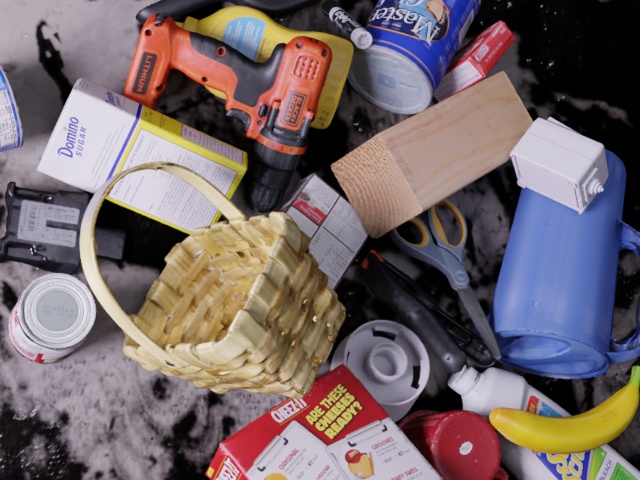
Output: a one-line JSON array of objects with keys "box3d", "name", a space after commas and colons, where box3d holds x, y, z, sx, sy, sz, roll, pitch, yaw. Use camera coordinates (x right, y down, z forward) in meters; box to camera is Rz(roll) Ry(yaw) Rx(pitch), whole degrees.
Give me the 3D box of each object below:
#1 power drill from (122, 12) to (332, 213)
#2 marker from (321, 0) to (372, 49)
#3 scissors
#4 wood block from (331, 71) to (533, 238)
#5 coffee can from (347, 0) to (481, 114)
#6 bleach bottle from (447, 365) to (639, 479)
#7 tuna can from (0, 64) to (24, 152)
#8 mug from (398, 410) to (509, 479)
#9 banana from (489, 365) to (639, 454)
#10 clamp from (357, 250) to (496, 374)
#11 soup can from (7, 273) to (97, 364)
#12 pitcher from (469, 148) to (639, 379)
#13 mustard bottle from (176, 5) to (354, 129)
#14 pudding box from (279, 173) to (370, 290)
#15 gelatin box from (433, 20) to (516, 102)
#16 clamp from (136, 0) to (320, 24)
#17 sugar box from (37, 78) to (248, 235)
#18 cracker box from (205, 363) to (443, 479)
[{"box3d": [-0.098, -0.131, 1.048, 0.187, 0.057, 0.184, 16, 109, -9], "name": "power drill"}, {"box3d": [0.027, -0.230, 1.130, 0.020, 0.121, 0.020, -9, 121, -15], "name": "marker"}, {"box3d": [0.126, 0.036, 1.112, 0.096, 0.016, 0.202, 2, 54, -11], "name": "scissors"}, {"box3d": [0.125, -0.091, 1.118, 0.205, 0.091, 0.090, -29, 89, -38], "name": "wood block"}, {"box3d": [0.101, -0.222, 1.155, 0.102, 0.103, 0.140, 34, 66, -12], "name": "coffee can"}, {"box3d": [0.234, 0.224, 1.123, 0.250, 0.068, 0.102, 39, 64, -7], "name": "bleach bottle"}, {"box3d": [-0.301, -0.121, 0.972, 0.033, 0.086, 0.086, -19, 85, -25], "name": "tuna can"}, {"box3d": [0.138, 0.220, 1.071, 0.117, 0.082, 0.093, 32, 67, -12], "name": "mug"}, {"box3d": [0.258, 0.184, 1.088, 0.197, 0.037, 0.069, -11, 80, -28], "name": "banana"}, {"box3d": [0.101, 0.075, 1.076, 0.171, 0.120, 0.039, 39, 98, 14], "name": "clamp"}, {"box3d": [-0.237, 0.070, 0.940, 0.068, 0.102, 0.068, 5, 76, -19], "name": "soup can"}, {"box3d": [0.271, 0.020, 1.148, 0.149, 0.145, 0.242, 23, 66, -16], "name": "pitcher"}, {"box3d": [-0.069, -0.185, 1.089, 0.191, 0.058, 0.096, 17, 101, -8], "name": "mustard bottle"}, {"box3d": [-0.007, 0.001, 1.090, 0.090, 0.039, 0.113, 39, 68, -11], "name": "pudding box"}, {"box3d": [0.166, -0.196, 1.181, 0.030, 0.089, 0.073, 46, 60, -9], "name": "gelatin box"}, {"box3d": [-0.091, -0.296, 1.130, 0.209, 0.036, 0.164, 2, 77, -19], "name": "clamp"}, {"box3d": [-0.167, -0.075, 1.014, 0.176, 0.048, 0.093, 26, 113, -14], "name": "sugar box"}, {"box3d": [0.025, 0.243, 0.977, 0.163, 0.072, 0.214, -28, 67, -38], "name": "cracker box"}]
